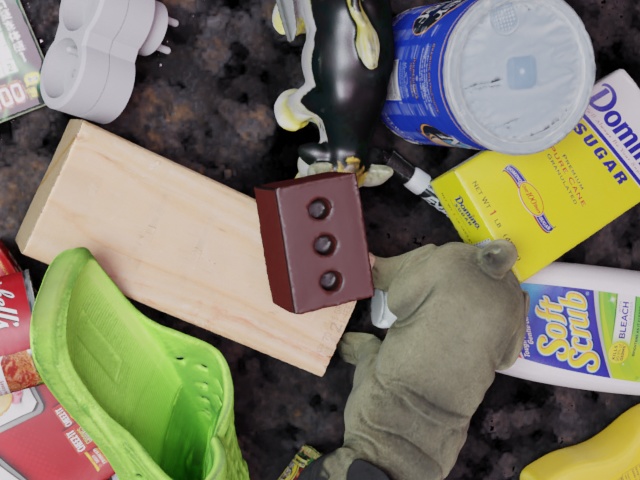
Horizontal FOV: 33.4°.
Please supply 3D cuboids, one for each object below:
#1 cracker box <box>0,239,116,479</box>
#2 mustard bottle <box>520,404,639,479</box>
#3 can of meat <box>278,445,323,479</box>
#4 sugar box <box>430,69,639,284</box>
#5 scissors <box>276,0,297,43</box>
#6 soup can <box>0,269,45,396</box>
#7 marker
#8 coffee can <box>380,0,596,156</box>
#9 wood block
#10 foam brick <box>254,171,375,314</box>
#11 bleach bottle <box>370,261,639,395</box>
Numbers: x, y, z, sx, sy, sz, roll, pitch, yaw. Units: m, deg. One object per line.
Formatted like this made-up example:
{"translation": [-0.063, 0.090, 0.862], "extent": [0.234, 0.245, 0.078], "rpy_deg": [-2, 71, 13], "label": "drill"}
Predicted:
{"translation": [-0.248, 0.125, 0.672], "extent": [0.213, 0.072, 0.164], "rpy_deg": [-34, 104, -10], "label": "cracker box"}
{"translation": [0.255, 0.181, 0.848], "extent": [0.191, 0.058, 0.096], "rpy_deg": [-26, 110, -13], "label": "mustard bottle"}
{"translation": [-0.005, 0.198, 0.745], "extent": [0.057, 0.102, 0.084], "rpy_deg": [40, 82, -20], "label": "can of meat"}
{"translation": [0.175, -0.046, 0.772], "extent": [0.176, 0.048, 0.093], "rpy_deg": [-32, 92, -22], "label": "sugar box"}
{"translation": [-0.020, -0.239, 0.687], "extent": [0.096, 0.016, 0.202], "rpy_deg": [-25, 89, 17], "label": "scissors"}
{"translation": [-0.207, 0.061, 0.603], "extent": [0.102, 0.069, 0.068], "rpy_deg": [-14, 101, -13], "label": "soup can"}
{"translation": [0.090, -0.031, 0.787], "extent": [0.121, 0.020, 0.020], "rpy_deg": [33, 87, -19], "label": "marker"}
{"translation": [0.102, -0.111, 0.715], "extent": [0.102, 0.140, 0.103], "rpy_deg": [-2, 98, -18], "label": "coffee can"}
{"translation": [-0.082, 0.004, 0.699], "extent": [0.206, 0.091, 0.090], "rpy_deg": [25, 88, -19], "label": "wood block"}
{"translation": [-0.004, 0.001, 0.647], "extent": [0.053, 0.051, 0.078], "rpy_deg": [-12, 99, -17], "label": "foam brick"}
{"translation": [0.159, 0.066, 0.801], "extent": [0.250, 0.068, 0.102], "rpy_deg": [5, 97, -16], "label": "bleach bottle"}
